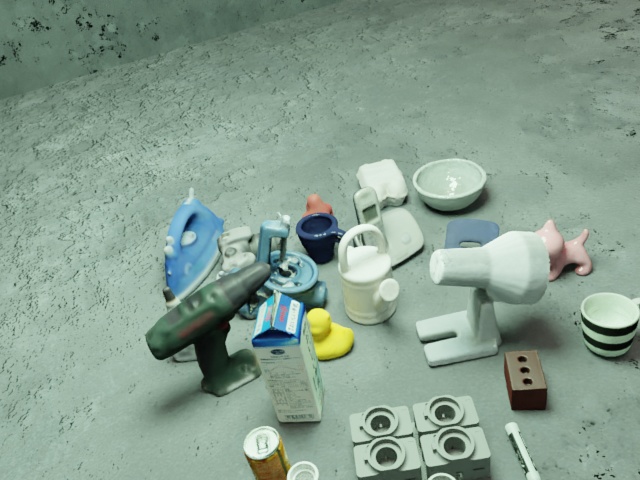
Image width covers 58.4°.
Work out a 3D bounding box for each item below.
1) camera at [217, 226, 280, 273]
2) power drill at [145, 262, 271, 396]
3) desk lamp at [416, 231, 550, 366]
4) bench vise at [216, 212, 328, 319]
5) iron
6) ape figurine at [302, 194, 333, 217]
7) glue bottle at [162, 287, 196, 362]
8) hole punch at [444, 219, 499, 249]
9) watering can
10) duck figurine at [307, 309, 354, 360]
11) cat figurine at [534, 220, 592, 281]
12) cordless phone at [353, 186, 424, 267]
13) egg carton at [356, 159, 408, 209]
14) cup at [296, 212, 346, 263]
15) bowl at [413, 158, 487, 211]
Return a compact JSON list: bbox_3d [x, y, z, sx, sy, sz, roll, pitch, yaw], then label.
[{"bbox_3d":[-0.145,0.026,1.235,0.137,0.101,0.143,-15,37,-5],"label":"camera"},{"bbox_3d":[-0.169,0.159,0.978,0.230,0.209,0.075,-26,39,-18],"label":"power drill"},{"bbox_3d":[0.263,0.092,0.948,0.203,0.214,0.117,-12,37,-1],"label":"desk lamp"},{"bbox_3d":[-0.100,0.056,1.084,0.207,0.220,0.121,-16,37,-6],"label":"bench vise"},{"bbox_3d":[-0.299,0.004,1.270,0.118,0.142,0.258,-3,38,11],"label":"iron"},{"bbox_3d":[-0.007,-0.067,1.327,0.078,0.092,0.076,-18,37,-9],"label":"ape figurine"},{"bbox_3d":[-0.251,0.150,1.040,0.078,0.173,0.037,-8,37,5],"label":"glue bottle"},{"bbox_3d":[0.302,0.019,1.134,0.108,0.091,0.101,3,39,18],"label":"hole punch"},{"bbox_3d":[0.089,0.058,1.054,0.172,0.194,0.101,23,49,37],"label":"watering can"},{"bbox_3d":[0.007,0.162,1.031,0.104,0.086,0.077,0,38,14],"label":"duck figurine"},{"bbox_3d":[0.448,0.013,1.081,0.128,0.118,0.067,-12,37,-1],"label":"cat figurine"},{"bbox_3d":[0.134,-0.039,1.175,0.148,0.185,0.093,-30,41,-23],"label":"cordless phone"},{"bbox_3d":[0.151,-0.137,1.395,0.107,0.069,0.150,-14,37,-3],"label":"egg carton"},{"bbox_3d":[0.011,0.004,1.227,0.117,0.095,0.092,14,44,30],"label":"cup"},{"bbox_3d":[0.300,-0.117,1.325,0.167,0.075,0.167,-7,37,6],"label":"bowl"}]
